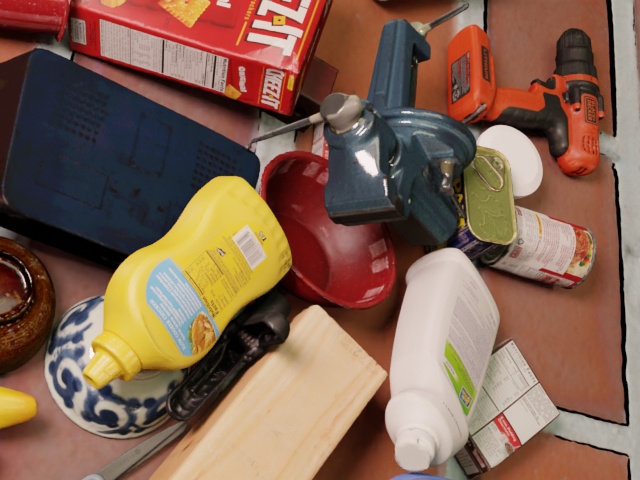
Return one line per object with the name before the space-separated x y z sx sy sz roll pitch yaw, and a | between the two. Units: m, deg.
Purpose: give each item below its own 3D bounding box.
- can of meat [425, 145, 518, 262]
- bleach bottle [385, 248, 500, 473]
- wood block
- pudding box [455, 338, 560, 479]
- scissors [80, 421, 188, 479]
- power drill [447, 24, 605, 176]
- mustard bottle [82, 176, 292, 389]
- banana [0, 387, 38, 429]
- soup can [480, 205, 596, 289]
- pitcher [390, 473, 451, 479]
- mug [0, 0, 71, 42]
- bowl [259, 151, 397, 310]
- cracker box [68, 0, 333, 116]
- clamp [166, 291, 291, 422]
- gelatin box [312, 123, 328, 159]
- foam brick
can of meat | 0.145 -0.030 1.057 0.057 0.084 0.102 9 65 -25
bleach bottle | 0.098 0.106 0.918 0.102 0.068 0.250 56 27 -13
wood block | -0.048 0.162 0.867 0.090 0.091 0.205 45 56 -5
pudding box | 0.163 0.158 1.014 0.113 0.039 0.090 -29 84 -36
scissors | -0.177 0.212 0.821 0.201 0.016 0.096 -13 77 -32
power drill | 0.232 -0.175 1.182 0.187 0.057 0.184 13 64 -23
mustard bottle | -0.108 0.042 0.816 0.191 0.058 0.096 -46 122 -30
banana | -0.305 0.096 0.776 0.197 0.070 0.037 36 14 -17
soup can | 0.220 0.006 1.093 0.102 0.069 0.068 16 63 -21
pitcher | 0.112 0.289 0.871 0.242 0.149 0.145 17 57 -25
mug | -0.264 -0.229 0.926 0.081 0.093 0.117 3 37 -23
bowl | -0.006 0.001 0.963 0.162 0.055 0.162 28 43 -30
cracker box | -0.102 -0.224 0.978 0.213 0.072 0.164 17 60 1
clamp | -0.055 0.076 0.871 0.039 0.120 0.171 53 23 -9
gelatin box | 0.031 -0.094 1.055 0.073 0.030 0.089 16 63 -22
foam brick | -0.031 -0.152 1.033 0.078 0.053 0.051 27 59 -15
